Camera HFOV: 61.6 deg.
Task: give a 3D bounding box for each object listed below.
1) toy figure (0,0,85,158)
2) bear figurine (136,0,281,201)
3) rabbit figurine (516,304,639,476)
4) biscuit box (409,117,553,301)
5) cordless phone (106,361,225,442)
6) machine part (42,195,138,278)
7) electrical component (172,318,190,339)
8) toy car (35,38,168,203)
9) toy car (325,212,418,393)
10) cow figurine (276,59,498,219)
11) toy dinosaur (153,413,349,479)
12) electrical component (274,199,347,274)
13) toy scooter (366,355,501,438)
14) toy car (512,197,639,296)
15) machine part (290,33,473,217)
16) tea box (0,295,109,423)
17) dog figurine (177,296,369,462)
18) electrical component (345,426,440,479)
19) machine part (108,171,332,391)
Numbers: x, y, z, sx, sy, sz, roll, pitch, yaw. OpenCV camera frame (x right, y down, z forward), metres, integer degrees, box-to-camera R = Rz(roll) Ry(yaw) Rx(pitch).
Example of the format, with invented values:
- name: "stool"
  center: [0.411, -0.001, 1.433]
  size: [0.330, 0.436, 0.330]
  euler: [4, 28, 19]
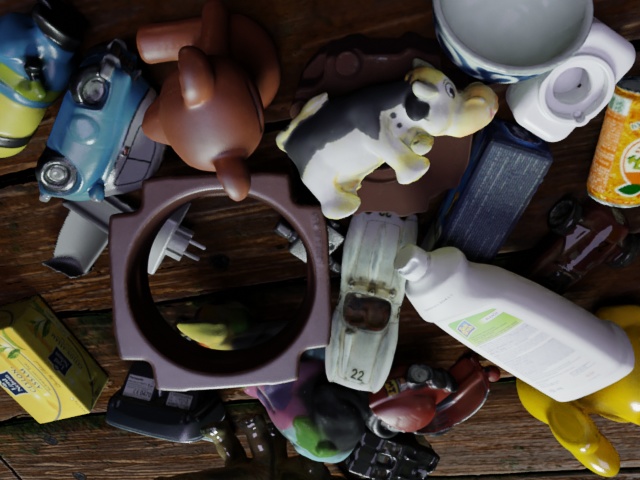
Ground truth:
- name: "toy figure"
  center: [-0.287, -0.146, 0.505]
  size: [0.180, 0.082, 0.089]
  euler: [-31, 112, 22]
- name: "bear figurine"
  center: [-0.097, -0.110, 0.431]
  size: [0.132, 0.196, 0.120]
  euler: [-10, 125, 16]
- name: "rabbit figurine"
  center: [0.308, 0.175, 0.606]
  size: [0.173, 0.162, 0.121]
  euler: [-19, 133, 39]
- name: "biscuit box"
  center: [0.153, -0.018, 0.537]
  size: [0.063, 0.059, 0.202]
  euler: [18, 125, -3]
- name: "cordless phone"
  center: [-0.197, 0.250, 0.763]
  size: [0.147, 0.089, 0.184]
  euler: [7, 149, 16]
- name: "machine part"
  center: [-0.266, -0.007, 0.620]
  size: [0.084, 0.039, 0.139]
  euler: [34, 120, -20]
- name: "electrical component"
  center: [-0.162, 0.143, 0.700]
  size: [0.102, 0.045, 0.078]
  euler: [41, 118, -18]
- name: "toy car"
  center: [-0.197, -0.101, 0.515]
  size: [0.103, 0.109, 0.161]
  euler: [24, 116, -26]
- name: "toy car"
  center: [0.054, 0.059, 0.567]
  size: [0.074, 0.056, 0.201]
  euler: [12, 96, 12]
- name: "cow figurine"
  center: [0.050, -0.094, 0.432]
  size: [0.167, 0.068, 0.098]
  euler: [-30, 112, 23]
- name: "toy dinosaur"
  center: [-0.033, 0.341, 0.724]
  size: [0.105, 0.198, 0.471]
  euler: [-19, 152, 32]
- name: "electrical component"
  center: [-0.001, -0.002, 0.594]
  size: [0.094, 0.021, 0.063]
  euler: [36, 120, -15]
- name: "toy scooter"
  center: [0.141, 0.185, 0.652]
  size: [0.183, 0.075, 0.135]
  euler: [23, 124, -39]
- name: "toy car"
  center: [0.238, 0.043, 0.572]
  size: [0.089, 0.053, 0.202]
  euler: [29, 122, -15]
- name: "machine part"
  center: [0.057, -0.101, 0.499]
  size: [0.179, 0.056, 0.179]
  euler: [4, 125, 5]
- name: "tea box"
  center: [-0.385, 0.166, 0.734]
  size: [0.098, 0.068, 0.169]
  euler: [-18, 120, 19]
- name: "dog figurine"
  center: [-0.067, 0.154, 0.621]
  size: [0.219, 0.192, 0.108]
  euler: [13, 132, -19]
- name: "electrical component"
  center: [0.072, 0.260, 0.698]
  size: [0.134, 0.115, 0.058]
  euler: [22, 90, -6]
- name: "machine part"
  center: [-0.092, 0.036, 0.525]
  size: [0.201, 0.087, 0.201]
  euler: [-3, 92, -5]
